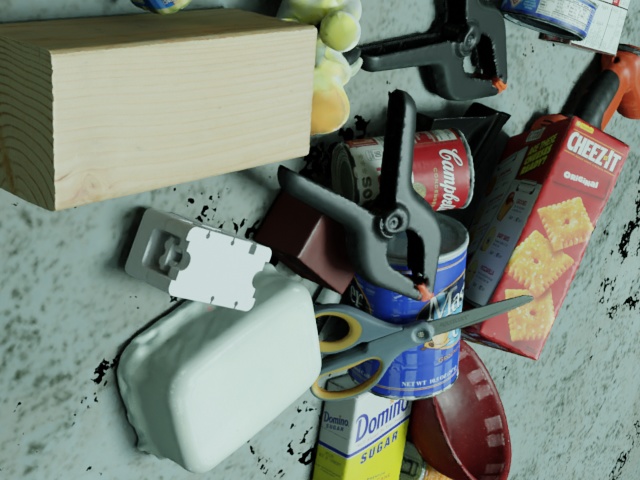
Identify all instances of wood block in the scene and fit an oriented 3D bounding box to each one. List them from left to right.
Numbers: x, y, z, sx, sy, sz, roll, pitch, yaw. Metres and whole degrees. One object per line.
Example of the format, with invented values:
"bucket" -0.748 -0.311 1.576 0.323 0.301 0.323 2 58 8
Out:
"wood block" -0.105 -0.089 0.666 0.205 0.090 0.091 -17 120 -45

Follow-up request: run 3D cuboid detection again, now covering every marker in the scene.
"marker" -0.018 0.096 0.919 0.121 0.020 0.020 -60 142 -12

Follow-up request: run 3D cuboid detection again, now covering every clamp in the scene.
"clamp" 0.038 -0.018 0.821 0.120 0.039 0.171 -23 114 -10
"clamp" 0.121 -0.190 0.932 0.209 0.036 0.164 23 96 -55

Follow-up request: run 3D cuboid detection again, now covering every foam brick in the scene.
"foam brick" -0.006 0.001 0.862 0.078 0.053 0.051 41 74 -50

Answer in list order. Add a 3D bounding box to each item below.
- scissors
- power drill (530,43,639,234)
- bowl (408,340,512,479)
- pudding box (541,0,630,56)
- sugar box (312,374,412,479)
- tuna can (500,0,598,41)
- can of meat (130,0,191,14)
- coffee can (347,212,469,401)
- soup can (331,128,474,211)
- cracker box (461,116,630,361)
"scissors" 0.067 0.065 0.885 0.202 0.016 0.096 -33 106 15
"power drill" 0.310 -0.112 1.189 0.187 0.057 0.184 -52 140 -21
"bowl" 0.132 0.180 1.078 0.162 0.055 0.162 40 38 -40
"pudding box" 0.279 -0.242 1.105 0.113 0.039 0.090 0 108 -49
"sugar box" 0.038 0.213 1.024 0.093 0.048 0.176 -9 115 -48
"tuna can" 0.213 -0.215 0.997 0.086 0.086 0.034 9 102 -52
"can of meat" -0.097 -0.202 0.649 0.102 0.058 0.084 -56 143 -16
"coffee can" 0.076 0.056 0.947 0.102 0.103 0.140 -25 126 -42
"soup can" 0.067 -0.053 0.877 0.102 0.068 0.068 -8 117 -14
"cracker box" 0.194 0.000 1.015 0.072 0.164 0.213 26 85 -9
